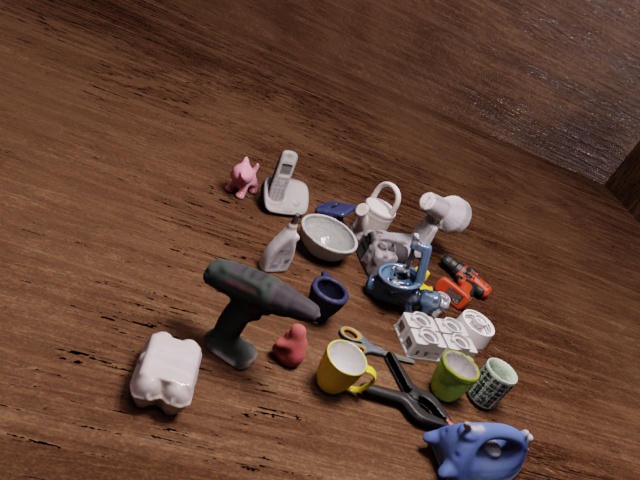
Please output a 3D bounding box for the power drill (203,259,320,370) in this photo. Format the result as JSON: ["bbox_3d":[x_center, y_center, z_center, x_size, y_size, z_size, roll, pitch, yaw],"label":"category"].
[{"bbox_3d":[-0.131,0.145,1.093,0.229,0.208,0.076,32,30,6],"label":"power drill"}]

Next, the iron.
[{"bbox_3d":[0.343,0.413,1.144,0.259,0.141,0.118,12,34,-27],"label":"iron"}]

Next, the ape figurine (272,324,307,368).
[{"bbox_3d":[-0.054,0.209,1.175,0.078,0.092,0.076,10,35,-29],"label":"ape figurine"}]

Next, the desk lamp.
[{"bbox_3d":[0.339,-0.050,1.766,0.204,0.213,0.117,3,38,-36],"label":"desk lamp"}]

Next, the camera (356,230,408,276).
[{"bbox_3d":[0.191,0.036,1.626,0.137,0.100,0.143,12,34,-26],"label":"camera"}]

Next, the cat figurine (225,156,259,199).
[{"bbox_3d":[-0.210,-0.181,1.609,0.067,0.117,0.128,35,31,11],"label":"cat figurine"}]

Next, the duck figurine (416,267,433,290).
[{"bbox_3d":[0.273,0.114,1.592,0.104,0.086,0.077,27,30,-3],"label":"duck figurine"}]

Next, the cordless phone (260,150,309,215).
[{"bbox_3d":[-0.082,-0.163,1.619,0.148,0.185,0.094,3,38,-36],"label":"cordless phone"}]

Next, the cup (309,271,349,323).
[{"bbox_3d":[0.005,0.136,1.330,0.092,0.095,0.117,14,33,-23],"label":"cup"}]

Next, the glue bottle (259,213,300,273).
[{"bbox_3d":[-0.084,0.005,1.377,0.078,0.173,0.037,1,40,-38],"label":"glue bottle"}]

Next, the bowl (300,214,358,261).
[{"bbox_3d":[0.014,0.006,1.554,0.168,0.074,0.167,21,31,-13],"label":"bowl"}]

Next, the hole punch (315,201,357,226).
[{"bbox_3d":[0.041,-0.080,1.688,0.101,0.091,0.109,36,31,13],"label":"hole punch"}]

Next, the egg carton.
[{"bbox_3d":[-0.266,0.228,0.995,0.107,0.069,0.150,20,31,-14],"label":"egg carton"}]

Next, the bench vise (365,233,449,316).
[{"bbox_3d":[0.248,0.093,1.470,0.208,0.219,0.121,21,31,-12],"label":"bench vise"}]

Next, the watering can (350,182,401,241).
[{"bbox_3d":[0.170,-0.082,1.695,0.101,0.194,0.173,34,31,10],"label":"watering can"}]
